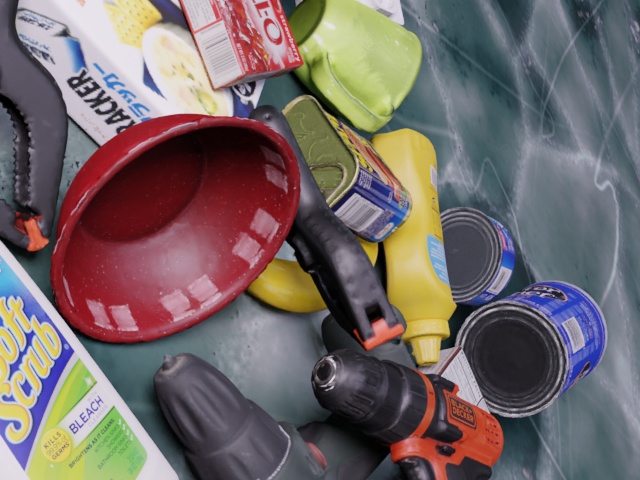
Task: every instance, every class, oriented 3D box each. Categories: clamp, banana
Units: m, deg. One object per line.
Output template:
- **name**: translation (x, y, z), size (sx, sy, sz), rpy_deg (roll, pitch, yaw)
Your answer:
- **clamp**: translation (-0.196, -0.087, 0.545), size (0.164, 0.036, 0.210), rpy_deg (-22, 111, -30)
- **banana**: translation (-0.003, 0.019, 0.800), size (0.197, 0.037, 0.069), rpy_deg (-4, 77, -56)
- **clamp**: translation (-0.001, 0.004, 0.705), size (0.171, 0.039, 0.120), rpy_deg (62, -7, 22)

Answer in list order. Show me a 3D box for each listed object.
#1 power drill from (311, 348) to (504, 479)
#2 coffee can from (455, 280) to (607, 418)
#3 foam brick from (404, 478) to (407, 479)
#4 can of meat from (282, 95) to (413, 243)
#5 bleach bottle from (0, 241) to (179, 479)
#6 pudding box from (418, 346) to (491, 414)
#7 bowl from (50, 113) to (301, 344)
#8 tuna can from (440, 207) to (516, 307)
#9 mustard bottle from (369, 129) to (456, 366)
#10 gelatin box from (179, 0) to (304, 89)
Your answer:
- **power drill**: translation (0.066, 0.168, 0.658), size (0.184, 0.057, 0.187), rpy_deg (29, 45, -43)
- **coffee can**: translation (0.195, 0.096, 0.973), size (0.140, 0.103, 0.103), rpy_deg (-11, 83, -61)
- **foam brick**: translation (0.085, 0.205, 0.793), size (0.078, 0.051, 0.053), rpy_deg (-34, 105, -24)
- **can of meat**: translation (0.015, -0.051, 0.818), size (0.083, 0.057, 0.102), rpy_deg (28, 23, -49)
- **bleach bottle**: translation (-0.174, 0.055, 0.518), size (0.251, 0.068, 0.102), rpy_deg (57, 39, -15)
- **pudding box**: translation (0.101, 0.152, 0.882), size (0.090, 0.039, 0.113), rpy_deg (64, 32, -9)
- **bowl**: translation (-0.092, -0.017, 0.624), size (0.161, 0.162, 0.055), rpy_deg (16, 25, -51)
- **tuna can**: translation (0.128, 0.016, 0.944), size (0.033, 0.086, 0.086), rpy_deg (20, 59, -53)
- **mustard bottle**: translation (0.079, 0.010, 0.897), size (0.096, 0.058, 0.191), rpy_deg (48, 34, -68)
- **gelatin box**: translation (-0.054, -0.147, 0.692), size (0.073, 0.030, 0.089), rpy_deg (-25, 95, -57)
